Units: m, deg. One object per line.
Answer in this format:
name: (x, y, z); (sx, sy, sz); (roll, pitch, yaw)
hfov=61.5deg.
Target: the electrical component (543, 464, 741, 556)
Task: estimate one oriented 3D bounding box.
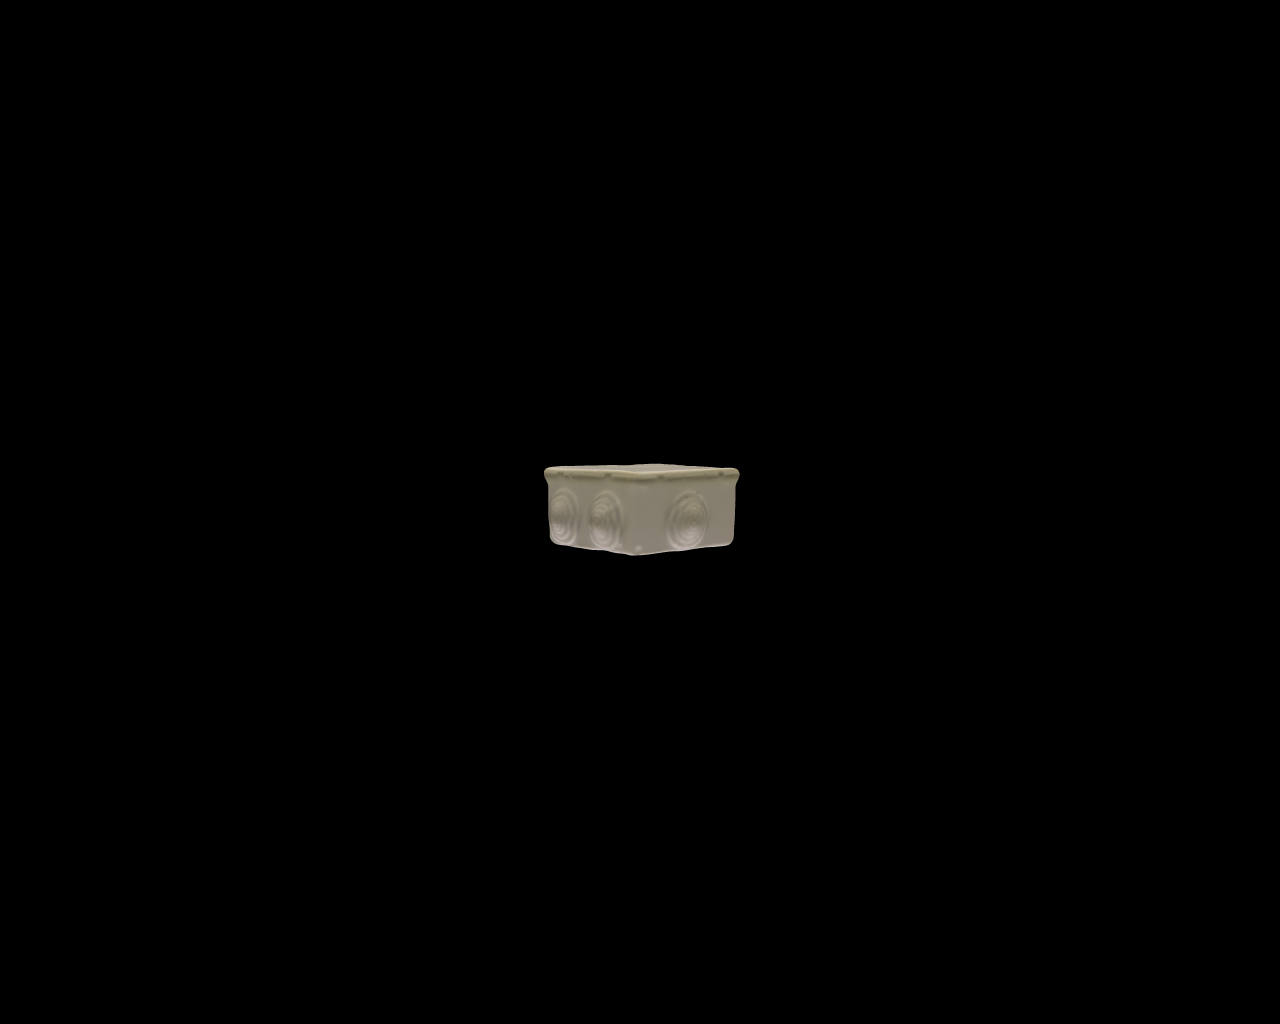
electrical component: (0.001, -0.003, 0.650); (0.100, 0.048, 0.100); (-4, 6, -39)
